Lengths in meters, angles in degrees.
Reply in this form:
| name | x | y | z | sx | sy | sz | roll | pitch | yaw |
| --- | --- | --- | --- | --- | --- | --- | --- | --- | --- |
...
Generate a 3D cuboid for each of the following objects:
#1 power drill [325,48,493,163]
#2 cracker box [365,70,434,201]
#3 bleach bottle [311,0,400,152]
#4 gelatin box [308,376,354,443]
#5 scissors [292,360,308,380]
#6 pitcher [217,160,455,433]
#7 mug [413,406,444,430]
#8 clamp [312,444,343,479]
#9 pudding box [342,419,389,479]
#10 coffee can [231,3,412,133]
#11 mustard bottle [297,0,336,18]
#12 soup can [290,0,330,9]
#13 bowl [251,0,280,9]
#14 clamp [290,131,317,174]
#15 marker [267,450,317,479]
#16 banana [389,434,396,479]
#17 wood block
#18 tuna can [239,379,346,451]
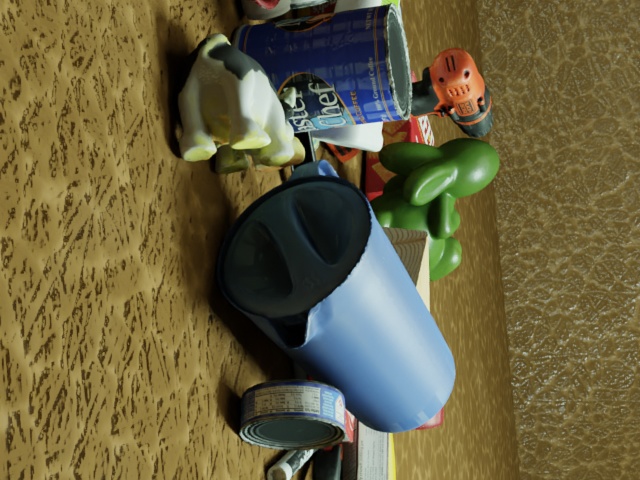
| name | x | y | z | sx | sy | sz | roll | pitch | yaw |
| --- | --- | --- | --- | --- | --- | --- | --- | --- | --- |
| power drill | 0.099 | -0.144 | 1.206 | 0.184 | 0.188 | 0.057 | 44 | 32 | -65 |
| cracker box | 0.114 | -0.102 | 1.476 | 0.164 | 0.072 | 0.213 | 66 | 23 | -51 |
| bleach bottle | 0.047 | -0.219 | 1.064 | 0.102 | 0.068 | 0.251 | -1 | 103 | -73 |
| gelatin box | 0.013 | 0.146 | 1.032 | 0.089 | 0.030 | 0.073 | 67 | 24 | -51 |
| scissors | -0.025 | 0.107 | 0.992 | 0.201 | 0.016 | 0.096 | 28 | 58 | -72 |
| pitcher | 0.028 | 0.057 | 0.908 | 0.149 | 0.145 | 0.242 | -47 | 137 | -10 |
| mug | 0.110 | 0.191 | 1.355 | 0.117 | 0.093 | 0.081 | -174 | -97 | -69 |
| clamp | 0.007 | 0.268 | 1.000 | 0.120 | 0.039 | 0.171 | 91 | -3 | -61 |
| pudding box | 0.042 | 0.218 | 1.093 | 0.090 | 0.039 | 0.113 | 120 | -26 | -60 |
| coffee can | 0.003 | -0.149 | 0.946 | 0.102 | 0.140 | 0.103 | -5 | 90 | -75 |
| mustard bottle | 0.022 | -0.252 | 1.140 | 0.058 | 0.096 | 0.191 | 2 | 83 | -76 |
| soup can | -0.026 | -0.277 | 1.025 | 0.068 | 0.068 | 0.102 | -55 | 138 | -67 |
| bowl | -0.076 | -0.263 | 0.858 | 0.162 | 0.055 | 0.162 | -5 | 90 | -75 |
| clamp | -0.007 | 0.001 | 1.056 | 0.210 | 0.036 | 0.164 | 63 | 30 | -61 |
| marker | -0.022 | 0.197 | 0.968 | 0.121 | 0.020 | 0.020 | -17 | 101 | -75 |
| banana | 0.066 | 0.261 | 1.235 | 0.069 | 0.037 | 0.198 | 57 | 31 | -62 |
| wood block | 0.064 | 0.089 | 1.117 | 0.206 | 0.091 | 0.090 | 83 | 18 | -44 |
| tuna can | -0.022 | 0.142 | 0.860 | 0.086 | 0.086 | 0.034 | 58 | 28 | -58 |
